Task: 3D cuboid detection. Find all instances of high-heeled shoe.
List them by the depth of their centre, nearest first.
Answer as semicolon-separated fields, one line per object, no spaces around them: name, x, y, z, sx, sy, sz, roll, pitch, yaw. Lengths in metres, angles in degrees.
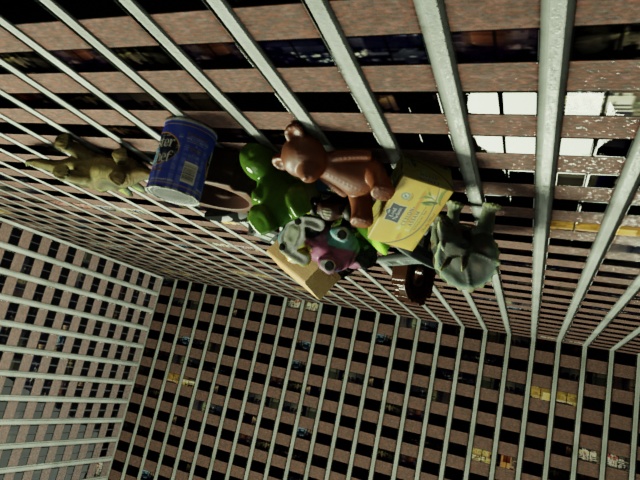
high-heeled shoe;-0.149;-0.061;1.329;0.249;0.086;0.145;-14;138;17

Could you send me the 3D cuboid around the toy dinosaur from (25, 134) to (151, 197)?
toy dinosaur;-0.549;-0.166;1.290;0.472;0.105;0.198;14;171;13

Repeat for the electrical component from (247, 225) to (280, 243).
electrical component;-0.146;-0.028;1.578;0.119;0.048;0.075;16;146;-22

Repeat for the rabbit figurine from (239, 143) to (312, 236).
rabbit figurine;-0.087;-0.115;1.043;0.121;0.170;0.159;-26;-175;18

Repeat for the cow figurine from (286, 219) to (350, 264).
cow figurine;-0.002;-0.002;1.268;0.167;0.068;0.098;-30;169;-25

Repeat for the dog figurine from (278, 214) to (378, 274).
dog figurine;0.026;0.012;1.190;0.192;0.108;0.219;19;-176;19

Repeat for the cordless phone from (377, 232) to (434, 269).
cordless phone;0.204;0.029;1.406;0.184;0.088;0.146;-12;155;43

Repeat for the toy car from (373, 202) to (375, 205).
toy car;0.179;-0.077;1.109;0.073;0.056;0.202;10;170;-22

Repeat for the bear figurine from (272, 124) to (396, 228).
bear figurine;0.018;-0.117;0.944;0.196;0.132;0.120;13;137;-22

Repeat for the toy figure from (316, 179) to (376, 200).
toy figure;0.070;-0.106;1.065;0.155;0.064;0.057;9;150;16

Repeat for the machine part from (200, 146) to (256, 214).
machine part;-0.228;-0.133;1.171;0.201;0.087;0.201;10;165;7

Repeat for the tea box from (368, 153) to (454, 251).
tea box;0.161;-0.065;0.983;0.098;0.068;0.169;15;138;-8

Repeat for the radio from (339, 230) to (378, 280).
radio;0.089;0.040;1.497;0.073;0.131;0.229;56;172;11

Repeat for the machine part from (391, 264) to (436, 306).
machine part;0.268;0.100;1.532;0.056;0.179;0.179;3;164;40

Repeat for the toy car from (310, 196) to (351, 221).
toy car;0.046;-0.070;1.130;0.089;0.053;0.202;6;-169;17

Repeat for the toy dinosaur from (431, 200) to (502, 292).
toy dinosaur;0.294;0.030;1.156;0.131;0.192;0.404;12;166;8

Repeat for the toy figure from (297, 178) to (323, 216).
toy figure;-0.031;-0.088;1.198;0.089;0.082;0.180;-3;159;13
